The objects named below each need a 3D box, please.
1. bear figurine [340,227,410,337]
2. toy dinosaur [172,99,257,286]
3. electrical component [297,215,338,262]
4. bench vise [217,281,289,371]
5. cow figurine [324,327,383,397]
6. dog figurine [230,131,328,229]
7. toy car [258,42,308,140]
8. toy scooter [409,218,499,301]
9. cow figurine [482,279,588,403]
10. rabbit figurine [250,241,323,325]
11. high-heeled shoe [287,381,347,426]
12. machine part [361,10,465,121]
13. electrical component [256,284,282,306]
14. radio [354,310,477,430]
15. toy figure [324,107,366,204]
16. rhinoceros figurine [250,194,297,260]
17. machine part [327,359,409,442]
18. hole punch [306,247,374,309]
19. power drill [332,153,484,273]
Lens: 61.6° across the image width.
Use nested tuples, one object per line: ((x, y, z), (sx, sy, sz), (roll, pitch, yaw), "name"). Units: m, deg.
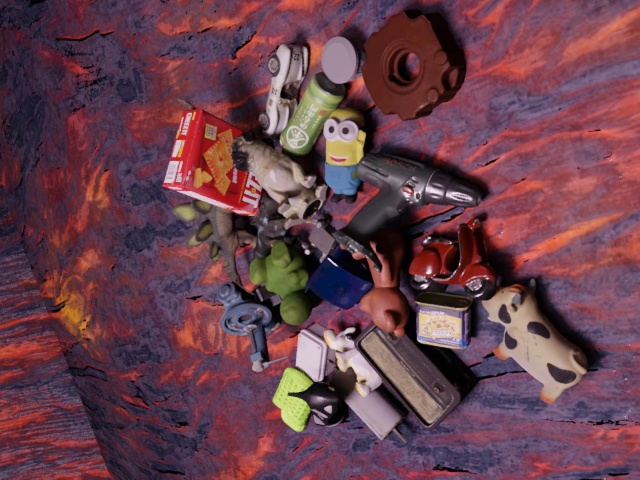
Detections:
((0.106, 0.079, 1.005), (0.132, 0.120, 0.196), (-1, 76, 23), "bear figurine")
((-0.236, -0.092, 1.237), (0.105, 0.198, 0.470), (9, 114, 38), "toy dinosaur")
((-0.001, -0.004, 1.159), (0.078, 0.045, 0.102), (49, 133, 19), "electrical component")
((-0.155, 0.209, 1.264), (0.223, 0.129, 0.241), (63, -176, -49), "bench vise")
((0.082, 0.244, 1.155), (0.167, 0.098, 0.068), (52, 166, 24), "cow figurine")
((-0.089, -0.130, 1.112), (0.191, 0.121, 0.172), (44, 168, 23), "dog figurine")
((-0.073, -0.296, 1.086), (0.056, 0.073, 0.201), (35, 127, 29), "toy car")
((0.231, 0.028, 0.930), (0.184, 0.075, 0.135), (4, 88, 55), "toy scooter")
((0.343, 0.151, 0.870), (0.195, 0.085, 0.127), (47, 139, 22), "cow figurine")
((-0.065, 0.114, 1.177), (0.121, 0.159, 0.170), (-30, 57, 21), "rabbit figurine")
((0.037, 0.366, 1.188), (0.145, 0.248, 0.086), (-7, 61, 36), "high-heeled shoe")
((0.149, -0.288, 0.895), (0.180, 0.056, 0.179), (19, 118, 39), "machine part")
((-0.105, 0.114, 1.252), (0.048, 0.119, 0.075), (-30, 87, 48), "electrical component")
((0.186, 0.243, 1.060), (0.230, 0.073, 0.131), (47, 131, 19), "radio")
((0.046, -0.162, 1.025), (0.082, 0.089, 0.179), (-3, 121, 1), "toy figure")
((-0.112, -0.017, 1.246), (0.112, 0.073, 0.190), (42, 133, 37), "rhinoceros figurine")
((0.103, 0.350, 1.182), (0.243, 0.079, 0.079), (42, 131, 23), "machine part")
((0.046, 0.082, 1.122), (0.116, 0.092, 0.142), (48, 129, 14), "hole punch")
((0.132, -0.049, 0.925), (0.232, 0.086, 0.207), (33, 87, 32), "power drill")
